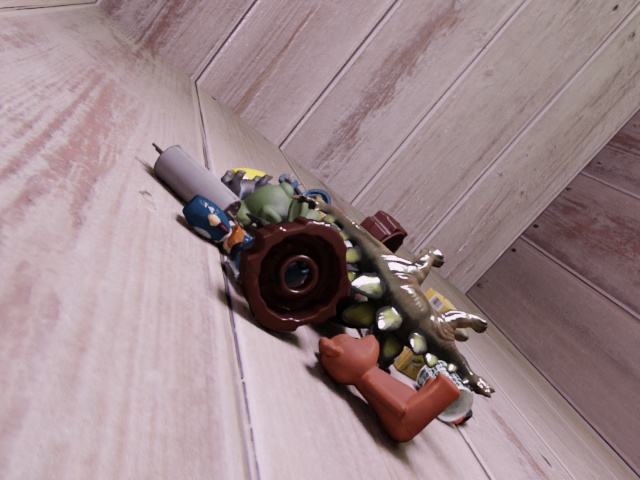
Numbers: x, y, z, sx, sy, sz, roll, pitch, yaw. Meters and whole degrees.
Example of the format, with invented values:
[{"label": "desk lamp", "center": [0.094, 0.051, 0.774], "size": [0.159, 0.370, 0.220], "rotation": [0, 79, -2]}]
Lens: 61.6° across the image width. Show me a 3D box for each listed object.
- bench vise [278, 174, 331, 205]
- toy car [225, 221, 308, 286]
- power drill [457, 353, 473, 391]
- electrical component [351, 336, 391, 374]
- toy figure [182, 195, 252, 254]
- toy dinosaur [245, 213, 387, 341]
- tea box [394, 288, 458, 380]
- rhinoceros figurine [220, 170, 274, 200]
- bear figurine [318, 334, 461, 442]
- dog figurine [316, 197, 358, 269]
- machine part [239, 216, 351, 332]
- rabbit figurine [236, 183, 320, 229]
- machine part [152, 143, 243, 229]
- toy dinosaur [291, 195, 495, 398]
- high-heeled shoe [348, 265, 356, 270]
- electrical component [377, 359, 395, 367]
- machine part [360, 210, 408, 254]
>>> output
[{"label": "bench vise", "center": [-0.055, -0.104, 1.440], "size": [0.224, 0.129, 0.240], "rotation": [36, -12, 37]}, {"label": "toy car", "center": [-0.071, 0.044, 0.909], "size": [0.109, 0.162, 0.102], "rotation": [46, -26, 45]}, {"label": "power drill", "center": [0.295, 0.272, 1.373], "size": [0.207, 0.086, 0.232], "rotation": [35, 9, -9]}, {"label": "electrical component", "center": [0.069, 0.208, 0.912], "size": [0.102, 0.045, 0.078], "rotation": [42, 9, 9]}, {"label": "toy figure", "center": [-0.173, -0.016, 0.954], "size": [0.154, 0.058, 0.064], "rotation": [42, 15, -19]}, {"label": "toy dinosaur", "center": [0.015, 0.092, 1.021], "size": [0.405, 0.131, 0.192], "rotation": [31, 7, -10]}, {"label": "tea box", "center": [0.220, 0.200, 1.145], "size": [0.068, 0.169, 0.098], "rotation": [34, 14, -29]}, {"label": "rhinoceros figurine", "center": [-0.149, -0.102, 1.268], "size": [0.190, 0.112, 0.073], "rotation": [15, -7, -39]}, {"label": "bear figurine", "center": [0.093, 0.201, 0.817], "size": [0.196, 0.132, 0.120], "rotation": [48, -13, 17]}, {"label": "dog figurine", "center": [-0.003, -0.004, 1.245], "size": [0.191, 0.108, 0.219], "rotation": [12, 39, -45]}, {"label": "machine part", "center": [-0.038, 0.051, 0.820], "size": [0.179, 0.179, 0.056], "rotation": [36, -5, -25]}, {"label": "rabbit figurine", "center": [-0.079, -0.030, 1.164], "size": [0.121, 0.159, 0.170], "rotation": [43, 19, -56]}, {"label": "machine part", "center": [-0.235, -0.102, 1.034], "size": [0.243, 0.079, 0.079], "rotation": [41, 10, 8]}, {"label": "toy dinosaur", "center": [0.126, 0.079, 0.928], "size": [0.198, 0.105, 0.472], "rotation": [-19, 60, -34]}, {"label": "high-heeled shoe", "center": [0.076, 0.097, 1.382], "size": [0.249, 0.086, 0.145], "rotation": [29, -13, -6]}, {"label": "electrical component", "center": [0.124, 0.226, 1.085], "size": [0.063, 0.021, 0.094], "rotation": [41, 17, -12]}, {"label": "machine part", "center": [0.155, 0.018, 1.590], "size": [0.087, 0.201, 0.201], "rotation": [47, 11, 23]}]
